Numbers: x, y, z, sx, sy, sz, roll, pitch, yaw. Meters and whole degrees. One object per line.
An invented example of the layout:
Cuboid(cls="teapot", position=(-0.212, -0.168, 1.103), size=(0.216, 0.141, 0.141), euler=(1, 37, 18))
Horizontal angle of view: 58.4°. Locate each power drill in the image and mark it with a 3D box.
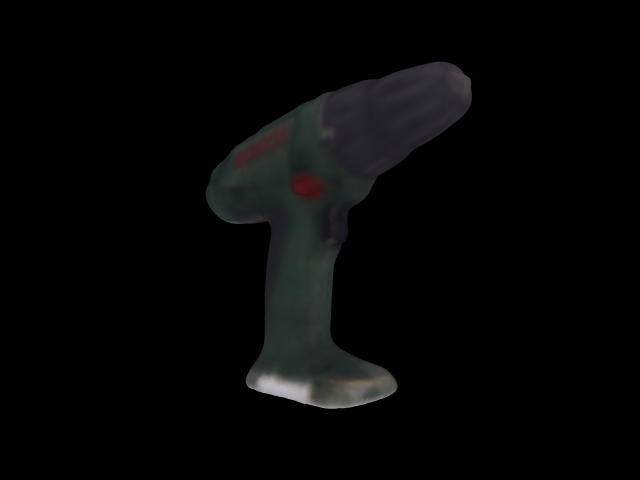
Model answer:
Cuboid(cls="power drill", position=(0.004, 0.001, 0.400), size=(0.228, 0.208, 0.076), euler=(0, 0, 44))
